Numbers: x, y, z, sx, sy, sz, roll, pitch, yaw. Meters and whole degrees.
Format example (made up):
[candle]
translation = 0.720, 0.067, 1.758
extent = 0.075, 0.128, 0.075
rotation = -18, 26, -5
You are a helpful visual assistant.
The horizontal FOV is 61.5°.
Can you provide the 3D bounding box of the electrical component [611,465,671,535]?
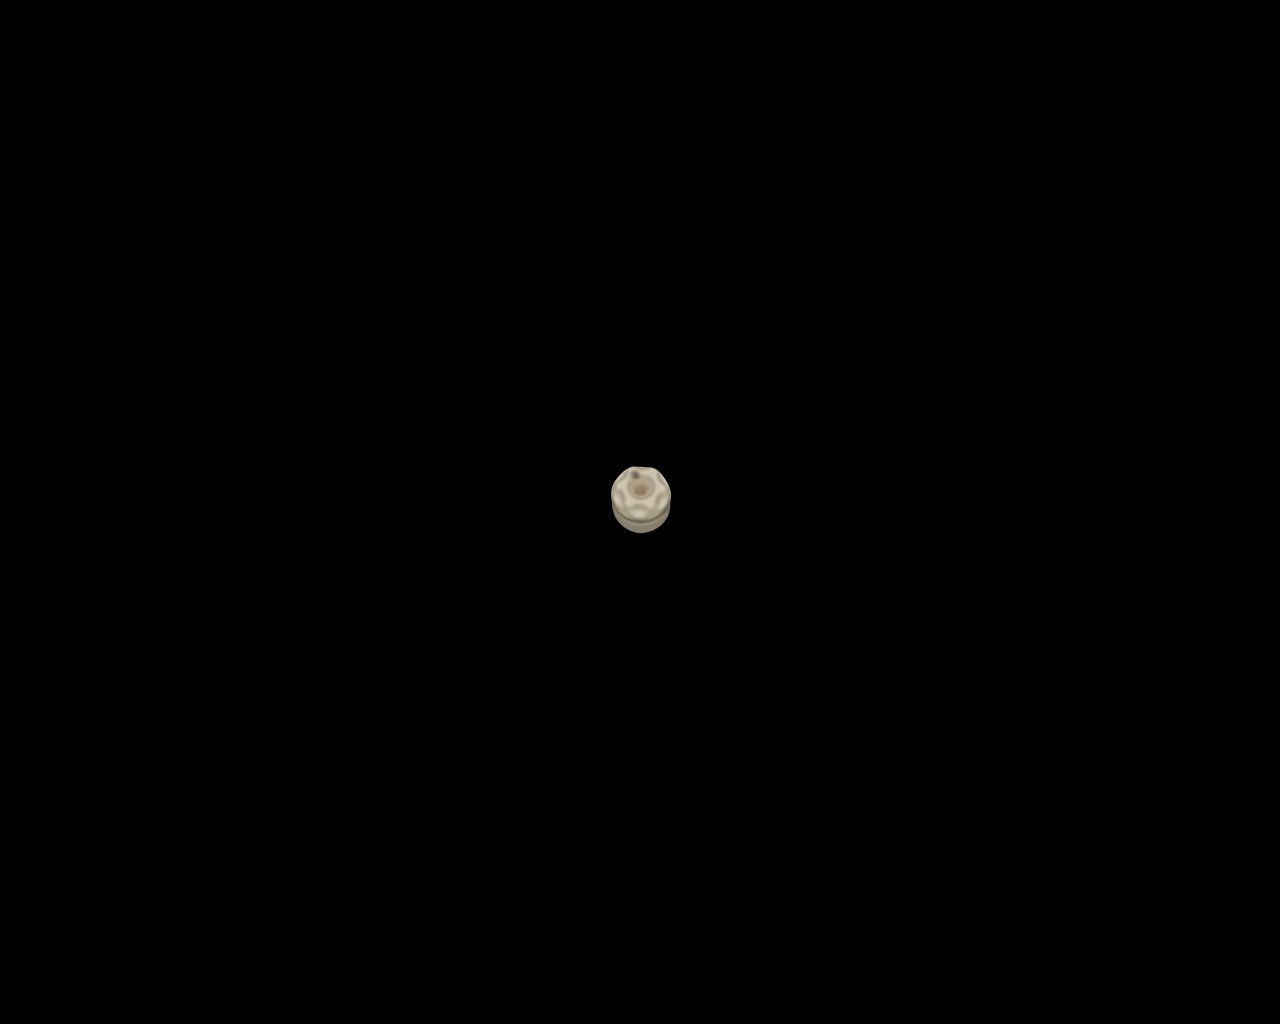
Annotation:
[electrical component]
translation = 0.001, -0.003, 0.650
extent = 0.035, 0.035, 0.061
rotation = 0, -24, 0
